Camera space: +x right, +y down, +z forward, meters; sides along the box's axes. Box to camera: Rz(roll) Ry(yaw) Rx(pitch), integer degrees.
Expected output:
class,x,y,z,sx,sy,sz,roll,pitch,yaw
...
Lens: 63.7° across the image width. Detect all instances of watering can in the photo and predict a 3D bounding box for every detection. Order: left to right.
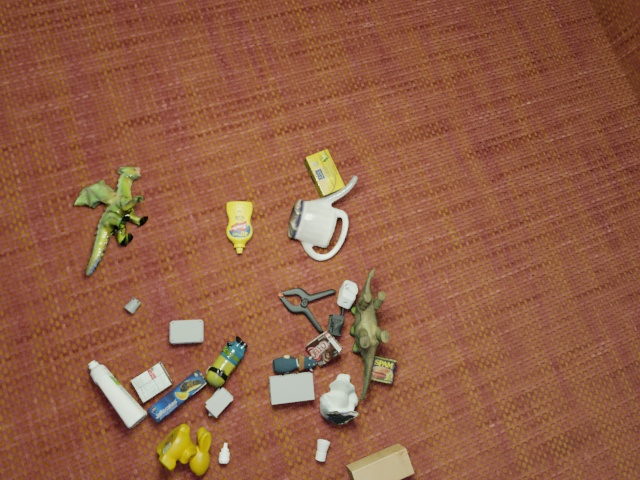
class,x,y,z,sx,sy,sz,roll,pitch,yaw
watering can,0.006,-0.097,1.932,0.224,0.104,0.346,15,95,-9

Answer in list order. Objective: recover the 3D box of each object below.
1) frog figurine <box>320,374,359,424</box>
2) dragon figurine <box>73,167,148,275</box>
class,x,y,z,sx,sy,sz,roll,pitch,yaw
frog figurine,0.065,0.562,1.830,0.137,0.119,0.163,-4,43,-3
dragon figurine,-0.765,-0.099,1.832,0.244,0.120,0.415,32,72,15
